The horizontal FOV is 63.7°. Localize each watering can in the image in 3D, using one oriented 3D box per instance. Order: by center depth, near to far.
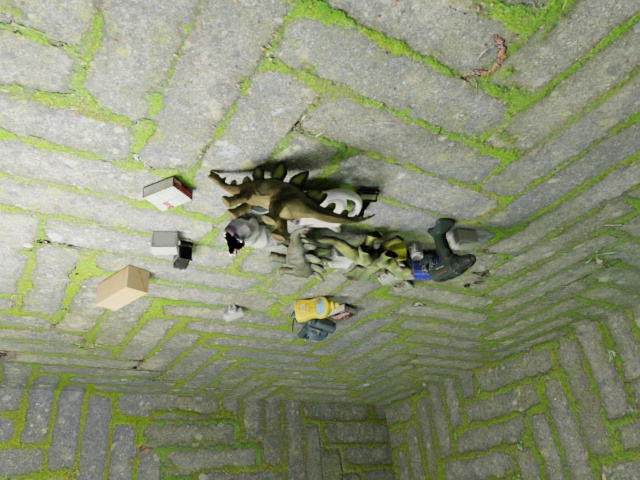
[{"bbox_3d":[0.005,-0.080,1.593,0.224,0.106,0.342,2,161,-9],"label":"watering can"}]

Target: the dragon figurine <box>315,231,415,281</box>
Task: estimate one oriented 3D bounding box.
[{"bbox_3d":[0.154,0.081,1.824,0.410,0.125,0.237,9,137,-12],"label":"dragon figurine"}]

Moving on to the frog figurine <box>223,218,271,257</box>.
[{"bbox_3d":[-0.229,-0.022,1.679,0.161,0.124,0.134,-29,159,-42],"label":"frog figurine"}]
